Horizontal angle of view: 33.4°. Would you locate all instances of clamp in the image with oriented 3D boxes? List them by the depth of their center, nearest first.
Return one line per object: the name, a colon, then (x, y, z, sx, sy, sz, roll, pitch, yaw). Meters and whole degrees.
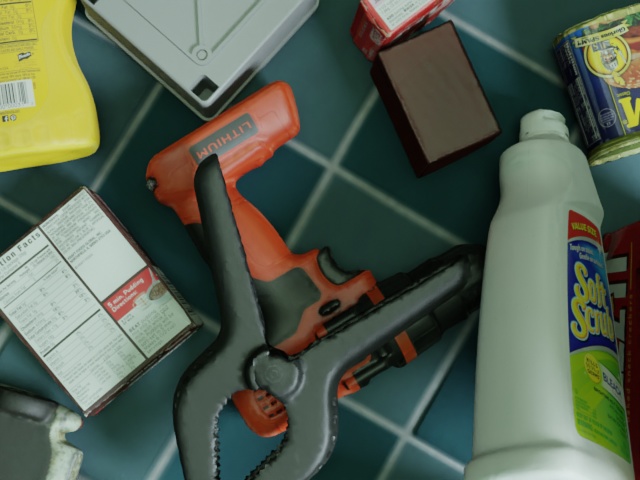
clamp: (-0.033, 0.064, 0.603, 0.164, 0.036, 0.210, 29, 90, 0)

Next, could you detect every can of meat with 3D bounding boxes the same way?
can of meat: (0.206, -0.102, 0.669, 0.102, 0.057, 0.084, -16, 83, -4)

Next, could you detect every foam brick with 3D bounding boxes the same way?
foam brick: (0.071, -0.087, 0.663, 0.051, 0.053, 0.078, -23, 87, -4)

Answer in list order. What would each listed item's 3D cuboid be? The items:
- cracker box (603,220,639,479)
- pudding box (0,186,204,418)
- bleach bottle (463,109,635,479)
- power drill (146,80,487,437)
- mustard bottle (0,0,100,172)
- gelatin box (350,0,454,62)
cracker box: (0.208, 0.066, 0.575, 0.072, 0.214, 0.164, 3, 85, 0)
pudding box: (-0.141, 0.037, 0.652, 0.090, 0.039, 0.113, -40, 85, -4)
bleach bottle: (0.129, 0.030, 0.611, 0.068, 0.102, 0.251, -19, 53, 34)
power drill: (-0.004, 0.001, 0.650, 0.184, 0.057, 0.187, -31, 87, -4)
mustard bottle: (-0.196, -0.141, 0.655, 0.096, 0.058, 0.191, -9, 86, -4)
gelatin box: (0.062, -0.152, 0.658, 0.089, 0.073, 0.030, -39, 91, -5)
